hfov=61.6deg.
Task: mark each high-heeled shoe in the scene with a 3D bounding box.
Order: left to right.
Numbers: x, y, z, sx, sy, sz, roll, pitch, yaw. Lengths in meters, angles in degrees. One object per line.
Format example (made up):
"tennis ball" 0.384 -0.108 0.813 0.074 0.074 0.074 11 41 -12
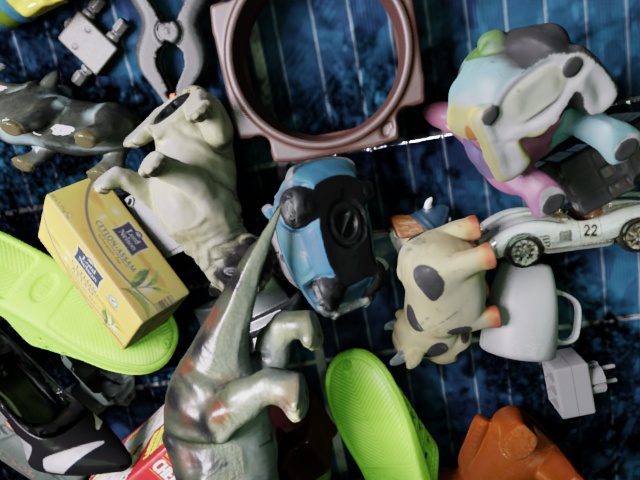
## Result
"high-heeled shoe" -0.308 0.156 0.583 0.249 0.086 0.145 14 111 11

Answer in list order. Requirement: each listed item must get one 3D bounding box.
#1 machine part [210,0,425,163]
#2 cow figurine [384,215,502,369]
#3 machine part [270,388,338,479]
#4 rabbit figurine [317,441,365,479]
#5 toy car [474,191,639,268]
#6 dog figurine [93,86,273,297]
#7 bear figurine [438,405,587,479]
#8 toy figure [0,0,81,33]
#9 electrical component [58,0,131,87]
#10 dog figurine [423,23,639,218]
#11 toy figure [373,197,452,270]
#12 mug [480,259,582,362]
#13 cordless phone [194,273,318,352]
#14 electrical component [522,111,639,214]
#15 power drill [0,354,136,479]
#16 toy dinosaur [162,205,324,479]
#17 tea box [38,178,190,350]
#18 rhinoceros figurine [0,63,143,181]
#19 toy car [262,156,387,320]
"machine part" 0.001 -0.189 0.555 0.202 0.087 0.200 -9 104 8
"cow figurine" 0.127 0.072 0.589 0.127 0.085 0.194 -12 133 8
"machine part" -0.062 0.254 0.631 0.179 0.179 0.056 -30 102 10
"rabbit figurine" -0.023 0.333 0.671 0.170 0.121 0.159 23 98 -5
"toy car" 0.271 -0.014 0.586 0.202 0.073 0.056 -8 107 6
"dog figurine" -0.108 -0.048 0.567 0.121 0.172 0.190 1 143 44
"bear figurine" 0.196 0.293 0.646 0.196 0.132 0.120 -44 90 7
"toy figure" -0.310 -0.271 0.559 0.180 0.089 0.082 -17 116 17
"electrical component" -0.256 -0.219 0.597 0.063 0.021 0.094 43 104 -7
"dog figurine" 0.157 -0.125 0.492 0.108 0.219 0.191 -45 124 11
"toy figure" 0.080 0.005 0.613 0.154 0.064 0.058 -23 77 13
"mug" 0.241 0.077 0.610 0.110 0.081 0.107 3 96 8
"cordless phone" -0.062 0.145 0.594 0.147 0.184 0.088 -25 144 11
"electrical component" 0.273 -0.076 0.549 0.134 0.115 0.058 -30 97 11
"power drill" -0.356 0.204 0.683 0.207 0.086 0.232 -40 98 8
"toy dinosaur" -0.085 0.183 0.498 0.192 0.131 0.404 -10 79 11
"tea box" -0.232 0.026 0.597 0.169 0.068 0.098 51 139 6
"rhinoceros figurine" -0.288 -0.132 0.574 0.190 0.112 0.073 14 147 4
"toy car" -0.001 -0.002 0.564 0.103 0.109 0.161 -7 98 51
